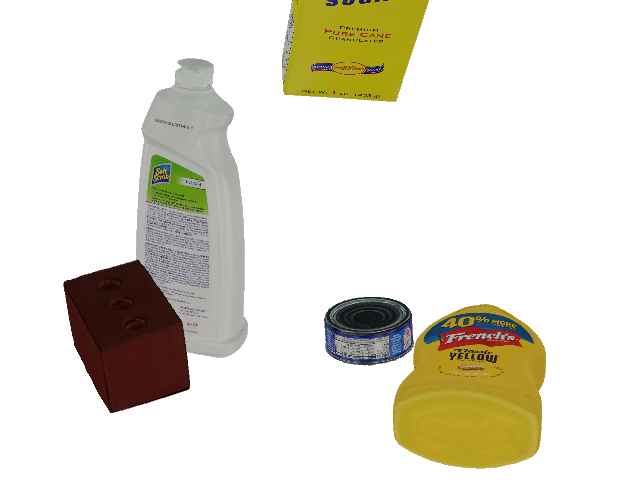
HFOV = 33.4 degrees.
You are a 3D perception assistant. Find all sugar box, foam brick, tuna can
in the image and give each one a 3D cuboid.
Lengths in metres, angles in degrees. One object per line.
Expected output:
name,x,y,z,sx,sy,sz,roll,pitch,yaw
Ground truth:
sugar box,0.028,-0.172,0.767,0.093,0.048,0.176,2,-29,-8
foam brick,-0.120,0.058,0.659,0.052,0.051,0.078,-17,37,-24
tuna can,0.046,0.085,1.026,0.086,0.034,0.086,-4,21,1

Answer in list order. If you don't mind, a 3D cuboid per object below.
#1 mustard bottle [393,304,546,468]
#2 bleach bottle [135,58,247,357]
mustard bottle,0.114,0.093,0.771,0.096,0.058,0.191,1,18,14
bleach bottle,-0.106,-0.028,0.915,0.102,0.251,0.068,11,24,11
